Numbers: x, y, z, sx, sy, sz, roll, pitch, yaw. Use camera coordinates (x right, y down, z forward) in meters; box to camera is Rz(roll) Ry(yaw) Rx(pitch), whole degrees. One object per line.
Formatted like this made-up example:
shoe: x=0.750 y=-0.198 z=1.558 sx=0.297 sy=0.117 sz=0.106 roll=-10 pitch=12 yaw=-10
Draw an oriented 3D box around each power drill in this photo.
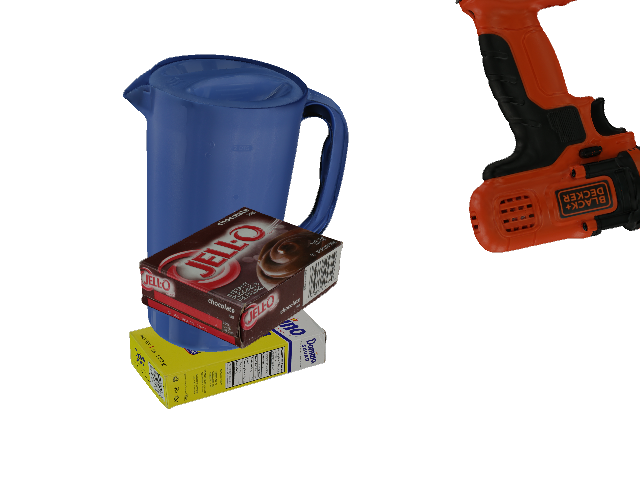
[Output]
power drill: x=0.172 y=-0.096 z=0.679 sx=0.184 sy=0.187 sz=0.057 roll=-13 pitch=-1 yaw=-4

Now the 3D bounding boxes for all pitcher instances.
pitcher: x=-0.079 y=-0.029 z=0.923 sx=0.149 sy=0.243 sz=0.144 roll=25 pitch=31 yaw=31

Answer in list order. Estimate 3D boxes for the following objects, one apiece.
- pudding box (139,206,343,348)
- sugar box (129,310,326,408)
pudding box: x=-0.053 y=0.022 z=0.726 sx=0.090 sy=0.039 sz=0.113 roll=21 pitch=31 yaw=30
sugar box: x=-0.092 y=0.106 z=1.069 sx=0.176 sy=0.048 sz=0.093 roll=-16 pitch=33 yaw=-26
